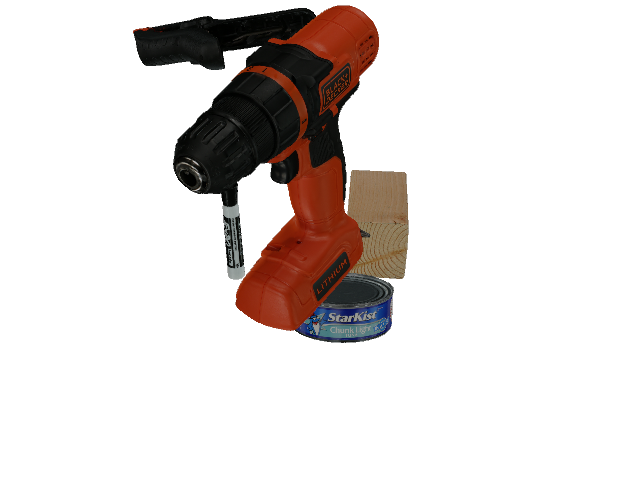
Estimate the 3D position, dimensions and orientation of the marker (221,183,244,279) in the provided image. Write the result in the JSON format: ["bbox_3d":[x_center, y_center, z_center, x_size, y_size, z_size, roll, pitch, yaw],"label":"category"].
[{"bbox_3d":[-0.094,-0.012,1.141,0.020,0.121,0.020,-2,33,1],"label":"marker"}]

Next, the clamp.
[{"bbox_3d":[-0.087,-0.168,0.885,0.120,0.039,0.172,-18,22,-35],"label":"clamp"}]

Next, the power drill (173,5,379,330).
[{"bbox_3d":[-0.022,-0.034,0.676,0.057,0.188,0.184,24,47,24],"label":"power drill"}]

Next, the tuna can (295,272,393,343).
[{"bbox_3d":[0.018,0.055,0.887,0.086,0.034,0.086,0,16,0],"label":"tuna can"}]

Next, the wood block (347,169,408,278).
[{"bbox_3d":[0.086,-0.028,1.626,0.091,0.090,0.206,3,25,2],"label":"wood block"}]
